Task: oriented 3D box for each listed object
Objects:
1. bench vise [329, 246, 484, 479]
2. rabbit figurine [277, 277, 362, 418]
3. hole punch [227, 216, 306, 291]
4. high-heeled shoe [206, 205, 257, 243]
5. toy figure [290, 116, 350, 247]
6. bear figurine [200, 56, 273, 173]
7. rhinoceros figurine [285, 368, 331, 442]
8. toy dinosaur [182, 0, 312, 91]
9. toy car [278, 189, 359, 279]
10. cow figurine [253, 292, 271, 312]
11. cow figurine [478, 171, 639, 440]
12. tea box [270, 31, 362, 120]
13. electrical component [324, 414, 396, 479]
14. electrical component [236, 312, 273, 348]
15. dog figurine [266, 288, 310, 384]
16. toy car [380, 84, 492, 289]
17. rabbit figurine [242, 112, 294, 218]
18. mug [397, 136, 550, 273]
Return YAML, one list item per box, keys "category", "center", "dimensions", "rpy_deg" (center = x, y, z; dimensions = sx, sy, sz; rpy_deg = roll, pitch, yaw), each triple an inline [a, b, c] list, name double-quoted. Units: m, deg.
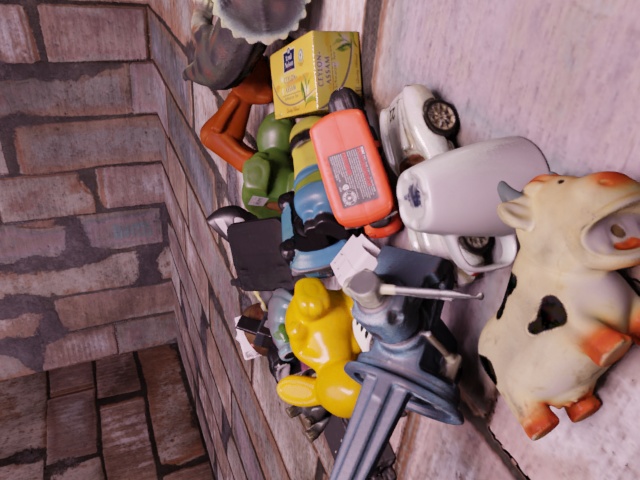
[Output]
- category: "bench vise"
  center: [0.062, 0.135, 0.481]
  dimensions: [0.129, 0.240, 0.223]
  rpy_deg: [17, 159, 26]
- category: "rabbit figurine"
  center: [0.009, 0.154, 0.694]
  dimensions: [0.162, 0.122, 0.173]
  rpy_deg: [-52, 45, 26]
- category: "hole punch"
  center: [-0.073, 0.019, 0.846]
  dimensions: [0.142, 0.092, 0.115]
  rpy_deg: [-6, 97, 26]
- category: "high-heeled shoe"
  center: [-0.154, 0.048, 1.096]
  dimensions: [0.086, 0.145, 0.248]
  rpy_deg: [-142, 49, -61]
- category: "toy figure"
  center: [0.003, -0.083, 0.702]
  dimensions: [0.089, 0.082, 0.180]
  rpy_deg: [66, -161, -52]
- category: "bear figurine"
  center: [-0.130, -0.237, 0.985]
  dimensions: [0.196, 0.132, 0.120]
  rpy_deg: [-54, 4, 8]
- category: "rhinoceros figurine"
  center: [0.003, 0.237, 0.841]
  dimensions: [0.073, 0.112, 0.190]
  rpy_deg: [45, 147, 31]
- category: "toy dinosaur"
  center: [-0.134, -0.305, 0.814]
  dimensions: [0.405, 0.131, 0.192]
  rpy_deg: [-43, 38, 50]
- category: "toy car"
  center: [-0.002, -0.002, 0.765]
  dimensions: [0.102, 0.109, 0.162]
  rpy_deg: [74, 180, -49]
- category: "cow figurine"
  center: [-0.094, 0.045, 1.006]
  dimensions: [0.068, 0.098, 0.167]
  rpy_deg: [-29, 77, 66]
- category: "cow figurine"
  center: [0.170, 0.036, 0.381]
  dimensions: [0.127, 0.085, 0.194]
  rpy_deg: [53, 146, 39]
- category: "tea box"
  center: [-0.010, -0.219, 0.735]
  dimensions: [0.170, 0.068, 0.098]
  rpy_deg: [-164, 67, -67]
- category: "electrical component"
  center: [0.059, 0.316, 0.798]
  dimensions: [0.114, 0.058, 0.134]
  rpy_deg: [101, 151, -45]
- category: "electrical component"
  center: [-0.096, 0.163, 1.015]
  dimensions: [0.047, 0.119, 0.075]
  rpy_deg: [109, -175, -45]
- category: "dog figurine"
  center: [-0.049, 0.117, 0.928]
  dimensions: [0.191, 0.108, 0.219]
  rpy_deg: [104, 153, -50]
- category: "toy car"
  center: [0.109, -0.052, 0.524]
  dimensions: [0.073, 0.056, 0.201]
  rpy_deg: [143, 116, -66]
- category: "rabbit figurine"
  center: [-0.068, -0.126, 0.904]
  dimensions: [0.159, 0.121, 0.170]
  rpy_deg: [118, 156, -67]
- category: "mug"
  center: [0.119, -0.027, 0.440]
  dimensions: [0.081, 0.107, 0.109]
  rpy_deg: [-168, 72, -68]
